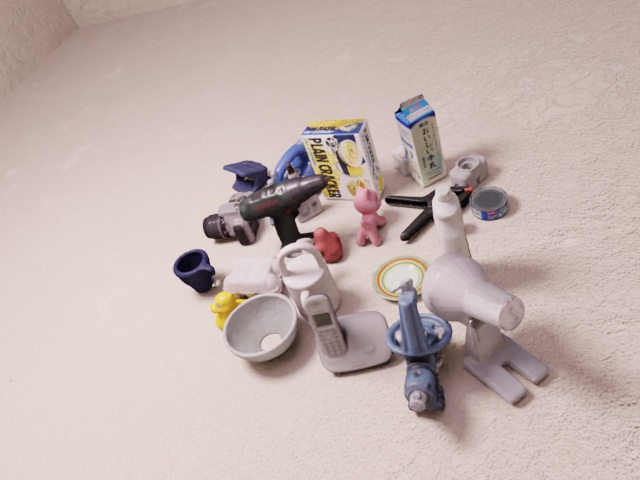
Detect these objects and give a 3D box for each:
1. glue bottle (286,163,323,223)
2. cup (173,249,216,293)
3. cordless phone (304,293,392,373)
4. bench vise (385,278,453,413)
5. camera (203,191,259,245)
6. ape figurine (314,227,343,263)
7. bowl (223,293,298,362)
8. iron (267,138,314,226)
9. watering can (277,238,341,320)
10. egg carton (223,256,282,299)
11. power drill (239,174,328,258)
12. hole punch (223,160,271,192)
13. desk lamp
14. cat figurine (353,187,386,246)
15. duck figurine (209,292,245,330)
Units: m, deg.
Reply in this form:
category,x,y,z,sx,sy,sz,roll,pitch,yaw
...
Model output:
category,x,y,z,sx,sy,sz,roll,pitch,yaw
glue bottle,-0.052,-0.126,1.457,0.078,0.173,0.037,-29,42,-7
cup,-0.288,0.085,1.396,0.117,0.095,0.092,9,50,31
cordless phone,0.053,0.165,1.095,0.147,0.185,0.094,-15,42,8
bench vise,0.179,0.183,0.996,0.121,0.220,0.207,-19,41,4
camera,-0.240,-0.061,1.524,0.136,0.101,0.143,-9,43,15
ape figurine,0.012,0.005,1.352,0.078,0.092,0.076,-32,42,-10
bowl,-0.116,0.198,1.219,0.167,0.075,0.167,-12,42,12
iron,-0.077,-0.174,1.541,0.118,0.142,0.259,14,53,34
watering can,-0.031,0.071,1.224,0.101,0.194,0.172,-27,42,-5
egg carton,-0.151,0.090,1.351,0.150,0.070,0.107,-3,45,21
power drill,-0.066,-0.058,1.364,0.229,0.209,0.075,-10,43,14
hole punch,-0.212,-0.198,1.664,0.108,0.091,0.101,23,58,39
desk lamp,0.287,0.141,0.998,0.118,0.214,0.202,-36,43,-15
cat figurine,0.112,-0.067,1.366,0.067,0.118,0.128,-5,44,19
duck figurine,-0.199,0.151,1.296,0.104,0.086,0.077,-19,41,4
